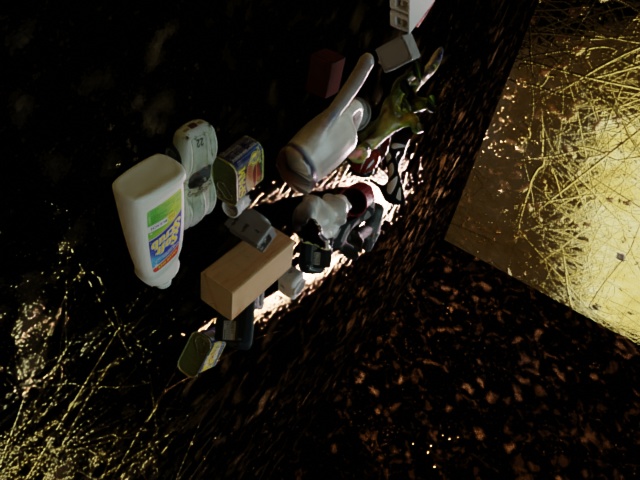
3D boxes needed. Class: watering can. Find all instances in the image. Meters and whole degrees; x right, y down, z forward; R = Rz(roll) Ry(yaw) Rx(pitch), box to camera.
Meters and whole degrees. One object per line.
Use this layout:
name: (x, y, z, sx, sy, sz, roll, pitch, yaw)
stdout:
watering can: (0.012, -0.218, 1.050, 0.104, 0.227, 0.341, 41, -19, 11)

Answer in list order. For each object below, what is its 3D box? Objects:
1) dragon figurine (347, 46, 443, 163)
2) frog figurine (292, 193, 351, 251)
dragon figurine: (0.178, -0.332, 1.315, 0.240, 0.121, 0.419, -24, 26, 47)
frog figurine: (0.004, -0.066, 1.311, 0.121, 0.163, 0.135, -16, -55, 42)
